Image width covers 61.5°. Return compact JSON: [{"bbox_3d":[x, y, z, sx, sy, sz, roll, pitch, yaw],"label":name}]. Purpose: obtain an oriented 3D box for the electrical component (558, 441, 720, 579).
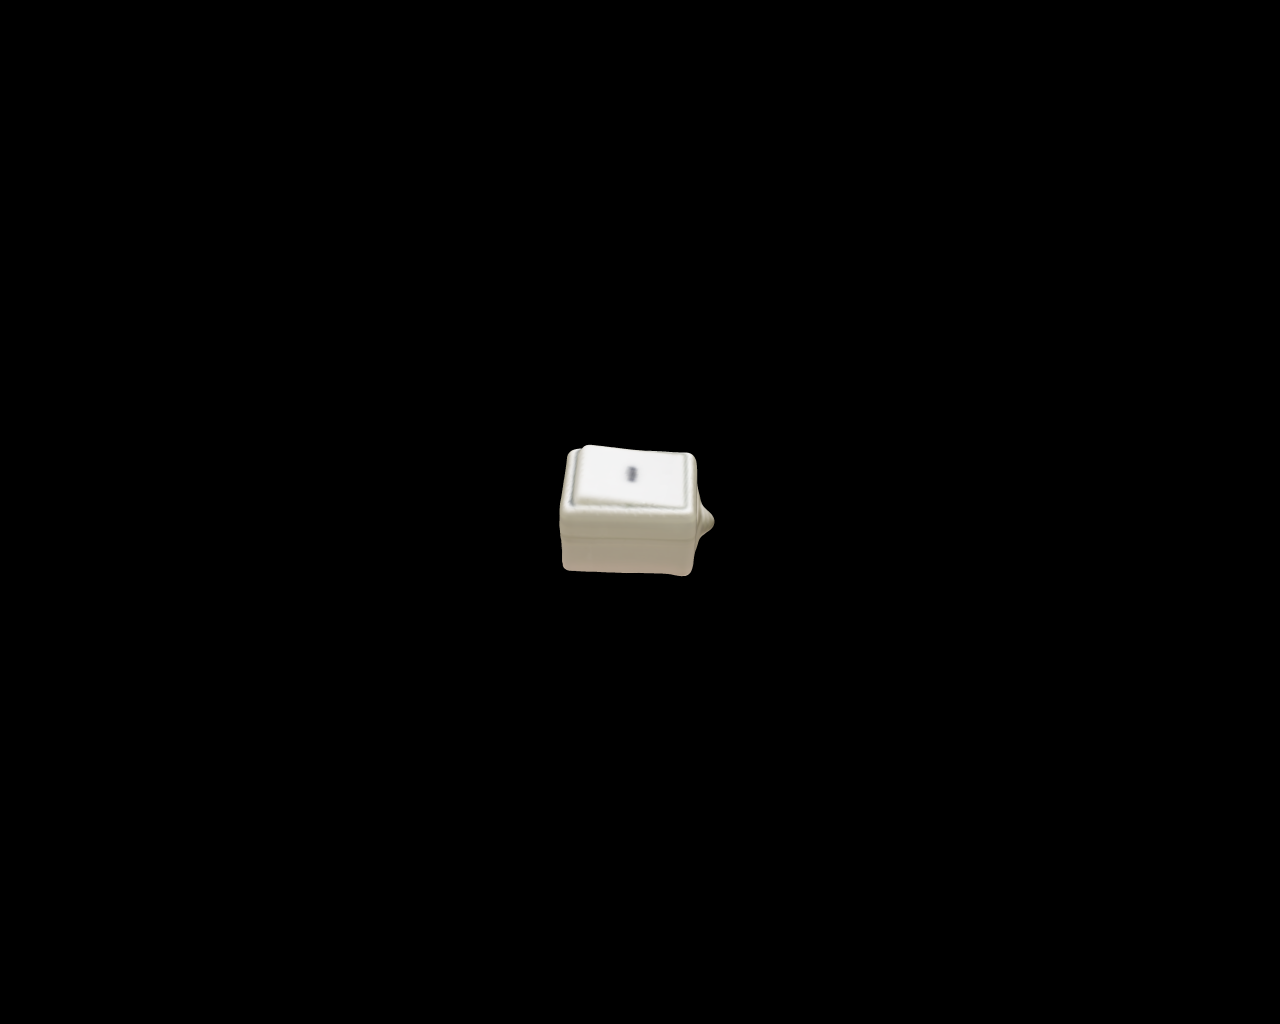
[{"bbox_3d":[0.001,-0.003,0.650,0.096,0.061,0.062,2,43,2],"label":"electrical component"}]
